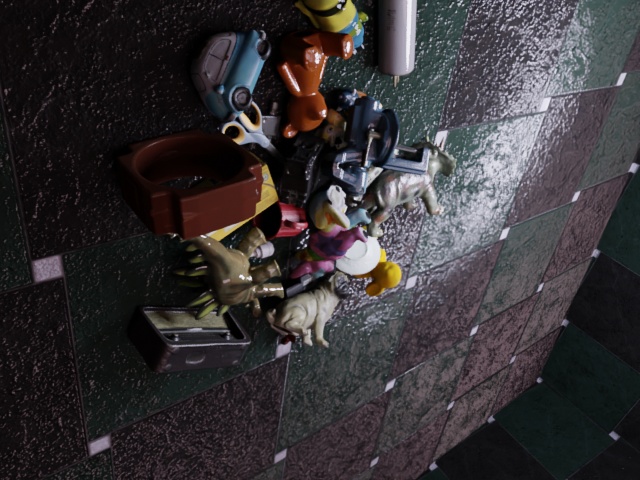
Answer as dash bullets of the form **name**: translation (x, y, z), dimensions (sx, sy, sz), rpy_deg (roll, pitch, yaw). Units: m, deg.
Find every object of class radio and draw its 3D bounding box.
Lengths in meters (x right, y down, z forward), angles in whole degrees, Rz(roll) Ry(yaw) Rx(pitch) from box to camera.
- **radio**: translation (-0.265, 0.203, 1.117), dimensions (0.229, 0.131, 0.073), rpy_deg (8, 115, -47)

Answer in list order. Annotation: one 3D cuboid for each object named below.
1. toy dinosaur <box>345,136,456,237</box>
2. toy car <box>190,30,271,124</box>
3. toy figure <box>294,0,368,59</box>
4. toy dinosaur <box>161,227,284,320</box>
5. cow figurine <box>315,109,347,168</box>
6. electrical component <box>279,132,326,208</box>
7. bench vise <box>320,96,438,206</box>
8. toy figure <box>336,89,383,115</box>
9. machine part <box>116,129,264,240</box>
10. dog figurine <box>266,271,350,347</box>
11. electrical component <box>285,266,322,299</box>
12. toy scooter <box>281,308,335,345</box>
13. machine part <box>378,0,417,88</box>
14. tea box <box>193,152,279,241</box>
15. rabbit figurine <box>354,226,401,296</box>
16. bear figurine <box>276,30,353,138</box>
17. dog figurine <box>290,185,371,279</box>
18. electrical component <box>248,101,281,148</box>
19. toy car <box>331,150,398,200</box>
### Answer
- **toy dinosaur**: translation (0.187, -0.132, 1.328), dimensions (0.405, 0.131, 0.191), rpy_deg (-23, 121, -25)
- **toy car**: translation (-0.156, -0.279, 0.878), dimensions (0.103, 0.109, 0.161), rpy_deg (21, 95, -32)
- **toy figure**: translation (0.032, -0.407, 0.971), dimensions (0.082, 0.089, 0.180), rpy_deg (-56, 140, -9)
- **toy dinosaur**: translation (-0.182, 0.070, 1.061), dimensions (0.199, 0.105, 0.470), rpy_deg (-27, 152, -10)
- **cow figurine**: translation (0.039, -0.206, 1.157), dimensions (0.098, 0.068, 0.167), rpy_deg (-46, 140, 2)
- **electrical component**: translation (-0.032, -0.148, 1.088), dimensions (0.134, 0.058, 0.114), rpy_deg (-66, 172, -45)
- **bench vise**: translation (0.130, -0.169, 1.094), dimensions (0.240, 0.129, 0.223), rpy_deg (6, 86, -22)
- **toy figure**: translation (0.084, -0.281, 1.149), dimensions (0.154, 0.058, 0.064), rpy_deg (22, 96, -46)
- **machine part**: translation (-0.211, -0.095, 0.882), dimensions (0.201, 0.201, 0.087), rpy_deg (-24, 136, -32)
- **dog figurine**: translation (-0.026, 0.140, 1.280), dimensions (0.172, 0.121, 0.190), rpy_deg (34, 67, -36)
- **electrical component**: translation (-0.046, 0.102, 1.323), dimensions (0.119, 0.048, 0.074), rpy_deg (-29, 136, -26)
- **toy scooter**: translation (-0.046, 0.206, 1.385), dimensions (0.184, 0.075, 0.135), rpy_deg (-9, 125, -37)
- **machine part**: translation (0.156, -0.426, 1.089), dimensions (0.079, 0.079, 0.242), rpy_deg (-30, 138, -25)
- **tea box**: translation (-0.173, -0.081, 1.038), dimensions (0.170, 0.068, 0.098), rpy_deg (-36, 140, -20)
- **rabbit figurine**: translation (0.137, 0.075, 1.387), dimensions (0.122, 0.173, 0.162), rpy_deg (-37, 135, -25)
- **bear figurine**: translation (-0.016, -0.280, 0.996), dimensions (0.120, 0.132, 0.195), rpy_deg (-26, 129, -30)
- **dog figurine**: translation (-0.002, -0.004, 1.205), dimensions (0.219, 0.108, 0.191), rpy_deg (-36, 119, 29)
- **electrical component**: translation (-0.109, -0.221, 1.030), dimensions (0.063, 0.021, 0.094), rpy_deg (-9, 126, -40)
- **toy car**: translation (0.099, -0.157, 1.244), dimensions (0.202, 0.074, 0.056), rpy_deg (-48, 140, -5)
